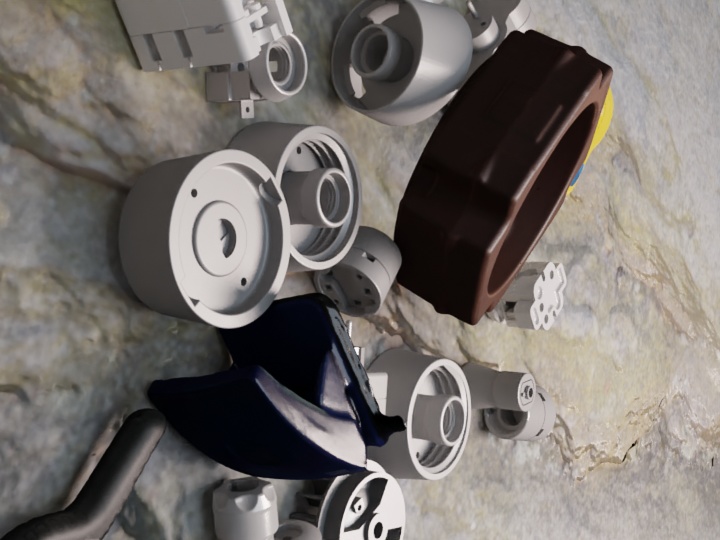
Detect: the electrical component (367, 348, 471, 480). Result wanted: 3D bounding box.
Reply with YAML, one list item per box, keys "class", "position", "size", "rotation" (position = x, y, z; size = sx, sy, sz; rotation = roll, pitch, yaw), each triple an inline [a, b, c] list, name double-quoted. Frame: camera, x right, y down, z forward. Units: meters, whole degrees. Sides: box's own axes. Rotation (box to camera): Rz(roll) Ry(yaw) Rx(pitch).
- class: "electrical component"
  position: [0.051, 0.120, 0.881]
  size: [0.108, 0.060, 0.108]
  rotation: [-5, 96, -54]

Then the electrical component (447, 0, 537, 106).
- class: "electrical component"
  position: [0.106, -0.202, 0.945]
  size: [0.073, 0.052, 0.138]
  rotation: [50, 54, -43]

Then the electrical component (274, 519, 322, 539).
- class: "electrical component"
  position: [-0.049, 0.212, 0.762]
  size: [0.048, 0.048, 0.062]
  rotation: [-27, 120, -50]

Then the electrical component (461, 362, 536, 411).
- class: "electrical component"
  position: [0.126, 0.109, 0.980]
  size: [0.044, 0.065, 0.044]
  rotation: [-4, 95, -54]

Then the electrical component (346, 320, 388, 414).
- class: "electrical component"
  position: [-0.016, 0.075, 0.797]
  size: [0.066, 0.047, 0.076]
  rotation: [6, 87, -54]

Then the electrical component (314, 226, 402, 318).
- class: "electrical component"
  position: [0.000, 0.000, 0.810]
  size: [0.047, 0.055, 0.055]
  rotation: [-58, 135, -40]

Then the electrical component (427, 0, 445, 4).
- class: "electrical component"
  position: [0.065, -0.242, 0.852]
  size: [0.099, 0.099, 0.064]
  rotation: [-28, 108, -50]

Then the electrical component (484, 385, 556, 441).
- class: "electrical component"
  position: [0.151, 0.136, 1.027]
  size: [0.047, 0.055, 0.055]
  rotation: [9, 85, -50]

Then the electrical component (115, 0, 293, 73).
- class: "electrical component"
  position: [-0.095, -0.156, 0.639]
  size: [0.050, 0.089, 0.055]
  rotation: [-46, 127, -43]

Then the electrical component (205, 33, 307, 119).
- class: "electrical component"
  position: [-0.069, -0.133, 0.705]
  size: [0.048, 0.055, 0.066]
  rotation: [-11, 101, -53]

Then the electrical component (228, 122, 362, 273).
- class: "electrical component"
  position: [-0.041, -0.050, 0.744]
  size: [0.108, 0.060, 0.108]
  rotation: [-4, 95, -54]

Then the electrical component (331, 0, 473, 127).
- class: "electrical component"
  position: [0.029, -0.158, 0.804]
  size: [0.064, 0.099, 0.099]
  rotation: [8, 85, -48]

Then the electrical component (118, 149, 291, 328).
- class: "electrical component"
  position: [-0.100, -0.019, 0.664]
  size: [0.108, 0.060, 0.108]
  rotation: [-4, 95, -54]

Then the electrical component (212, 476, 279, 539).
- class: "electrical component"
  position: [-0.076, 0.174, 0.723]
  size: [0.043, 0.043, 0.062]
  rotation: [-19, 109, -52]

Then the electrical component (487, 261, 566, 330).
- class: "electrical component"
  position: [0.153, 0.023, 1.019]
  size: [0.078, 0.057, 0.058]
  rotation: [-50, 130, -40]
